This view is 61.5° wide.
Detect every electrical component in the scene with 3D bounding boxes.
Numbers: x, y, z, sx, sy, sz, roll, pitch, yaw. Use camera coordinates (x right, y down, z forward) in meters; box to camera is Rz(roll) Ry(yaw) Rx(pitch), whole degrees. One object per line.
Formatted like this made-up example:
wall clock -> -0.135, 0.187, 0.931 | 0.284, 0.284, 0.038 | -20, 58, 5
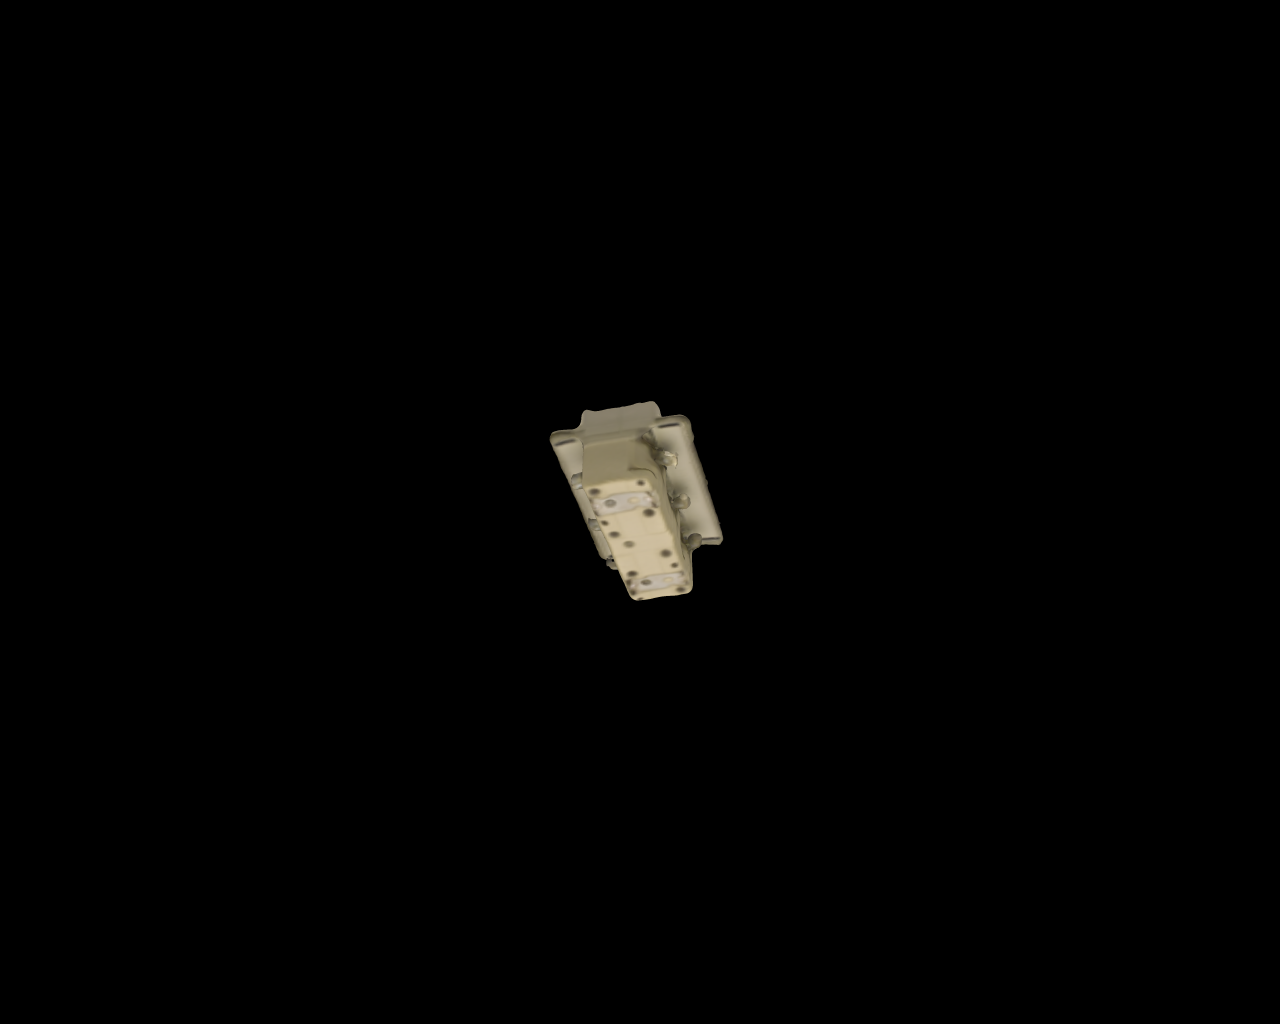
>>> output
electrical component -> 0.001, -0.003, 0.650 | 0.079, 0.063, 0.121 | -8, -39, 10
